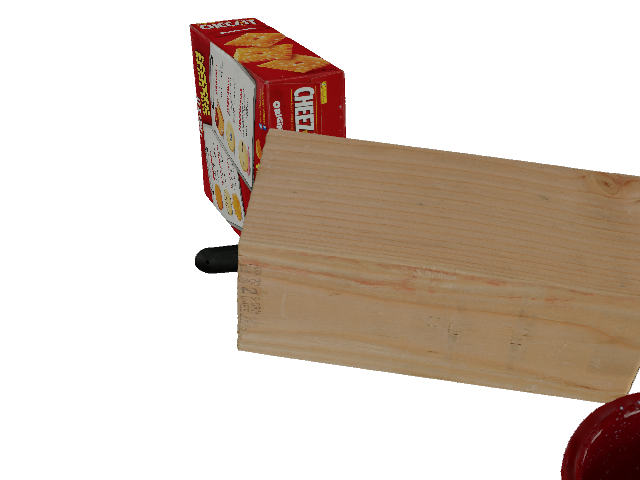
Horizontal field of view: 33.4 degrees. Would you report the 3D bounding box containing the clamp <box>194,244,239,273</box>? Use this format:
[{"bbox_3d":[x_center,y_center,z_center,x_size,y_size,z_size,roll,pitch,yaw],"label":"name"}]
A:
[{"bbox_3d":[-0.020,0.010,1.076,0.210,0.036,0.164,19,34,5],"label":"clamp"}]

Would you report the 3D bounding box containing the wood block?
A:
[{"bbox_3d":[0.065,0.014,0.567,0.206,0.090,0.090,8,-44,3],"label":"wood block"}]

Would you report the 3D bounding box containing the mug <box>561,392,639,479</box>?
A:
[{"bbox_3d":[0.137,0.113,0.365,0.117,0.081,0.093,5,37,8],"label":"mug"}]

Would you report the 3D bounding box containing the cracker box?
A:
[{"bbox_3d":[-0.045,-0.086,0.897,0.072,0.164,0.214,-10,25,-18],"label":"cracker box"}]
